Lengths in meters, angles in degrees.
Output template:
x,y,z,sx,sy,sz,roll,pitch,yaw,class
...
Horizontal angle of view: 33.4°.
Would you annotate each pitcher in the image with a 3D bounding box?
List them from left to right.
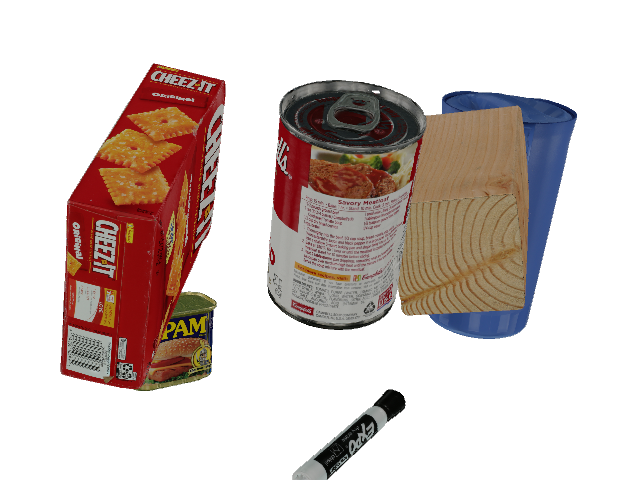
x,y,z,sx,sy,sz,roll,pitch,yaw,class
0.175,-0.023,1.086,0.148,0.243,0.145,-13,26,-41,pitcher

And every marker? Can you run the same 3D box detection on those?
x,y,z,sx,sy,sz,roll,pitch,yaw,class
0.023,0.139,0.755,0.020,0.020,0.120,0,22,40,marker

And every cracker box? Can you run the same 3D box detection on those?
x,y,z,sx,sy,sz,roll,pitch,yaw,class
-0.134,-0.015,0.834,0.072,0.164,0.213,13,36,2,cracker box

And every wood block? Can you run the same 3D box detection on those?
x,y,z,sx,sy,sz,roll,pitch,yaw,class
0.115,-0.029,0.837,0.091,0.090,0.206,-4,23,13,wood block

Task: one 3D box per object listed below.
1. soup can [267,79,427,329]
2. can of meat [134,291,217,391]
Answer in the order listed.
x,y,z,sx,sy,sz,roll,pitch,yaw,class
0.011,-0.017,0.513,0.068,0.102,0.068,4,34,-3,soup can
-0.163,0.107,1.134,0.101,0.084,0.058,-7,19,-34,can of meat
